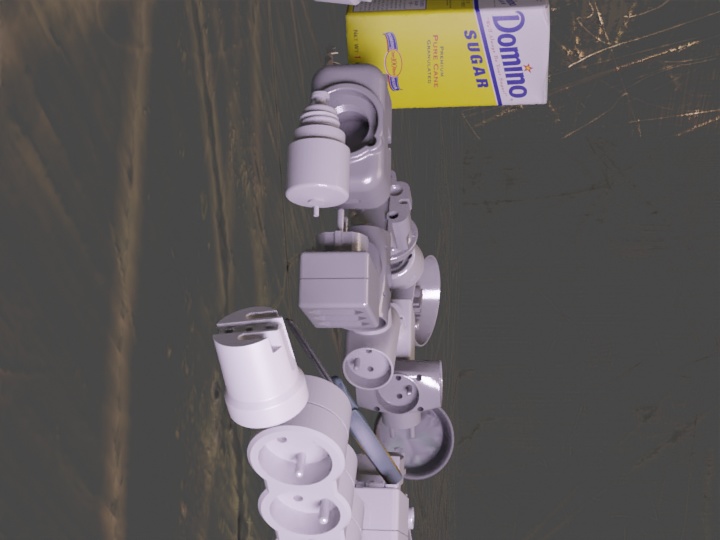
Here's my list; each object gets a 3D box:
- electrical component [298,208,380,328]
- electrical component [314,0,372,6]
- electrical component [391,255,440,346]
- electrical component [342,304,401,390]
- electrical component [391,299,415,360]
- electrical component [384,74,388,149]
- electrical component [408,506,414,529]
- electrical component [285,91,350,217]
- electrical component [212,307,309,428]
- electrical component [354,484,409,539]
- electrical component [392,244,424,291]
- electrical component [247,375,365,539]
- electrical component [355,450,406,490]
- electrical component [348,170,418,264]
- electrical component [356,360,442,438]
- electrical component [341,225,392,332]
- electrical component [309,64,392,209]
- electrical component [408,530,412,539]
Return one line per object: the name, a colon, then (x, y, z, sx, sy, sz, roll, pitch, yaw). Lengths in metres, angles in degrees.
electrical component: (-0.013, -0.004, 0.747, 0.065, 0.047, 0.076, 64, 27, -73)
electrical component: (-0.002, -0.207, 0.760, 0.040, 0.078, 0.040, 11, 90, -72)
electrical component: (0.053, 0.033, 1.164, 0.099, 0.064, 0.099, -1, 90, -82)
electrical component: (0.009, 0.049, 0.923, 0.077, 0.043, 0.079, -77, 164, -60)
electrical component: (0.025, 0.055, 1.025, 0.076, 0.047, 0.065, 76, 14, -56)
electrical component: (0.003, -0.119, 0.895, 0.063, 0.042, 0.081, 69, 22, -73)
electrical component: (0.012, 0.197, 0.857, 0.043, 0.062, 0.043, 0, 90, -83)
electrical component: (-0.026, -0.075, 0.682, 0.040, 0.040, 0.078, 65, 25, -72)
electrical component: (-0.049, 0.046, 0.516, 0.040, 0.040, 0.046, -78, 159, -59)
electrical component: (0.002, 0.191, 0.786, 0.096, 0.062, 0.061, 66, 25, -71)
electrical component: (0.034, -0.011, 1.071, 0.047, 0.055, 0.055, 46, 44, -74)
electrical component: (-0.027, 0.109, 0.616, 0.073, 0.052, 0.138, -82, 169, -49)
electrical component: (0.017, 0.197, 0.972, 0.081, 0.042, 0.063, 33, 58, -80)
electrical component: (0.022, -0.042, 0.973, 0.057, 0.058, 0.078, 75, 16, -51)
electrical component: (0.038, 0.121, 0.999, 0.044, 0.077, 0.079, -72, 160, -67)
electrical component: (0.000, 0.000, 0.858, 0.079, 0.043, 0.077, 71, 20, -66)
electrical component: (-0.007, -0.097, 0.774, 0.059, 0.054, 0.095, 58, 32, -75)
electrical component: (0.015, 0.252, 0.910, 0.061, 0.061, 0.096, -47, 128, -79)
